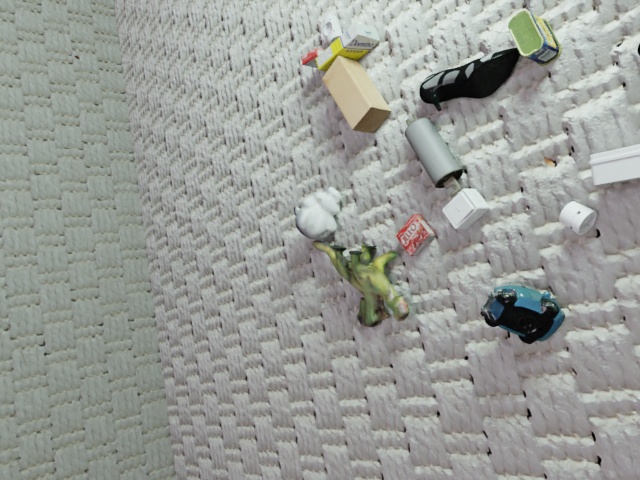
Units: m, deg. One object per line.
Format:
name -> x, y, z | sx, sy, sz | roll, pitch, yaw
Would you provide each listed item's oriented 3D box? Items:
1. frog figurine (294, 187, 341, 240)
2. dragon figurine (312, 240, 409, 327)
frog figurine -> 0.005, -0.078, 1.556 | 0.157, 0.125, 0.137 | -32, 101, 35
dragon figurine -> 0.111, 0.132, 1.458 | 0.411, 0.123, 0.241 | 10, 107, 57
